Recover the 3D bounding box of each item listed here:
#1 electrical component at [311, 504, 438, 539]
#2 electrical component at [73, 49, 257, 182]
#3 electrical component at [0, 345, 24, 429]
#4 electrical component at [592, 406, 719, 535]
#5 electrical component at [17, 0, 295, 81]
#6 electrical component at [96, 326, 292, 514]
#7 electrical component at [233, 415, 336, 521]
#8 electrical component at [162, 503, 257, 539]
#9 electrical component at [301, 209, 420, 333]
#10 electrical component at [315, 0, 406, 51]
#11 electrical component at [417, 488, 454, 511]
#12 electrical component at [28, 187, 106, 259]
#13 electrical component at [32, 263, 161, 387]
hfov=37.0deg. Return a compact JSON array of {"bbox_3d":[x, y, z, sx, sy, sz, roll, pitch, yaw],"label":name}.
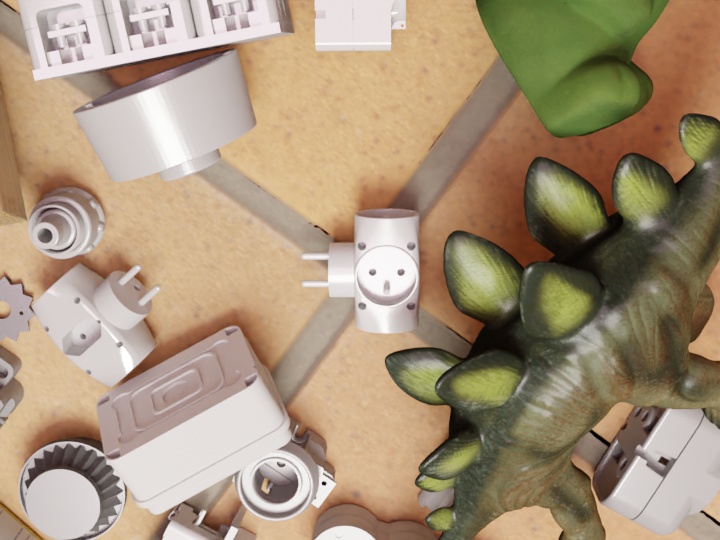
[{"bbox_3d":[0.031,0.213,0.748,0.138,0.073,0.052,17,102,-2],"label":"electrical component"},{"bbox_3d":[-0.117,-0.091,0.674,0.108,0.108,0.060,-19,107,6],"label":"electrical component"},{"bbox_3d":[-0.273,0.094,0.742,0.058,0.057,0.078,37,101,-6],"label":"electrical component"},{"bbox_3d":[0.210,0.128,0.734,0.059,0.053,0.095,29,101,-4],"label":"electrical component"},{"bbox_3d":[-0.123,-0.163,0.665,0.150,0.089,0.061,-10,101,4],"label":"electrical component"},{"bbox_3d":[-0.110,0.099,0.715,0.113,0.078,0.057,-29,123,-3],"label":"electrical component"},{"bbox_3d":[-0.055,0.138,0.743,0.078,0.057,0.058,35,101,-5],"label":"electrical component"},{"bbox_3d":[-0.114,0.202,0.768,0.064,0.042,0.081,28,101,0],"label":"electrical component"},{"bbox_3d":[0.000,0.000,0.719,0.079,0.044,0.077,0,102,2],"label":"electrical component"},{"bbox_3d":[0.001,-0.184,0.677,0.056,0.050,0.089,0,102,2],"label":"electrical component"},{"bbox_3d":[0.067,0.149,0.751,0.040,0.040,0.046,31,107,-4],"label":"electrical component"},{"bbox_3d":[-0.198,-0.028,0.711,0.048,0.062,0.048,0,102,2],"label":"electrical component"},{"bbox_3d":[-0.168,0.027,0.727,0.079,0.043,0.077,-39,98,21],"label":"electrical component"}]
